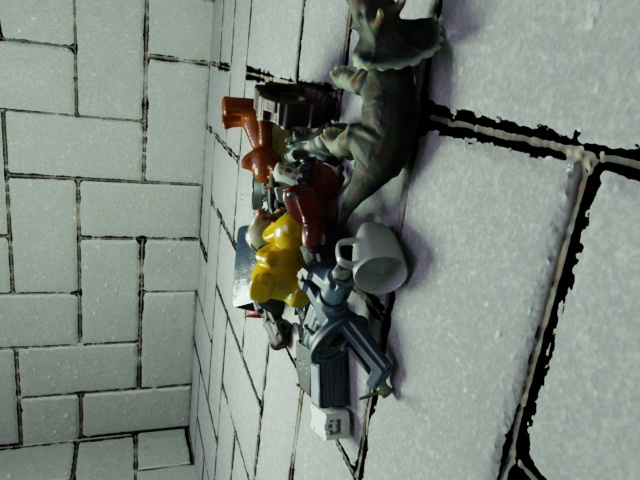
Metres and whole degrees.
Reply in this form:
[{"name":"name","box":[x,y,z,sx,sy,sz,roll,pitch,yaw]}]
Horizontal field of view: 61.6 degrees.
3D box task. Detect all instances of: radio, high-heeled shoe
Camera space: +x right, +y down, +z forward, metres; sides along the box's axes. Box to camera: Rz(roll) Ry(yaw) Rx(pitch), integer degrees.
[{"name":"radio","box":[-0.164,0.069,1.447,0.131,0.073,0.229,-14,67,37]},{"name":"high-heeled shoe","box":[-0.002,-0.003,1.075,0.145,0.086,0.249,-33,47,57]}]

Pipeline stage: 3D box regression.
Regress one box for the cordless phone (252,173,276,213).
[{"name":"cordless phone","box":[-0.104,-0.138,1.414,0.184,0.089,0.146,-7,81,58]}]

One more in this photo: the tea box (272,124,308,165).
[{"name":"tea box","box":[-0.084,-0.247,1.305,0.068,0.098,0.169,-161,75,-69]}]

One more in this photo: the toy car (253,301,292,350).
[{"name":"toy car","box":[-0.125,0.166,1.269,0.202,0.053,0.089,62,151,28]}]

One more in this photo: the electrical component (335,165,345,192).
[{"name":"electrical component","box":[0.014,-0.108,1.045,0.063,0.021,0.094,-7,48,38]}]

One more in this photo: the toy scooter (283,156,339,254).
[{"name":"toy scooter","box":[-0.018,-0.078,0.928,0.135,0.075,0.184,54,-146,-48]}]

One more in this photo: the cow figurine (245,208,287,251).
[{"name":"cow figurine","box":[-0.110,-0.014,1.268,0.085,0.195,0.127,41,108,11]}]

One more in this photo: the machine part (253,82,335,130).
[{"name":"machine part","box":[-0.056,-0.283,1.129,0.179,0.179,0.056,-119,32,-54]}]

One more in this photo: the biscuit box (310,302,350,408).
[{"name":"biscuit box","box":[0.017,0.220,1.055,0.059,0.063,0.202,163,108,-70]}]

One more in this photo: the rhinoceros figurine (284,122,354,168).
[{"name":"rhinoceros figurine","box":[-0.008,-0.183,1.072,0.190,0.112,0.073,-5,86,62]}]

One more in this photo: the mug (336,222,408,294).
[{"name":"mug","box":[0.077,0.021,0.846,0.107,0.110,0.080,-93,11,-52]}]

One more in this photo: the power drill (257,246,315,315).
[{"name":"power drill","box":[-0.055,0.069,1.157,0.207,0.086,0.232,-53,28,30]}]

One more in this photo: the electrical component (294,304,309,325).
[{"name":"electrical component","box":[-0.018,0.153,1.178,0.119,0.048,0.074,-132,46,-64]}]

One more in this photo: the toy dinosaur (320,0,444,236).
[{"name":"toy dinosaur","box":[0.089,-0.177,0.809,0.192,0.131,0.404,-136,44,-65]}]

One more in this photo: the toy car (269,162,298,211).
[{"name":"toy car","box":[-0.063,-0.105,1.169,0.201,0.074,0.056,86,-155,-71]}]

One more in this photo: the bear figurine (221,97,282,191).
[{"name":"bear figurine","box":[-0.153,-0.213,1.213,0.120,0.132,0.195,143,124,-77]}]

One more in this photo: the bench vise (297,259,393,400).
[{"name":"bench vise","box":[0.049,0.151,0.904,0.241,0.129,0.223,50,130,31]}]

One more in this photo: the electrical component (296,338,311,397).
[{"name":"electrical component","box":[-0.010,0.257,1.137,0.115,0.058,0.134,173,97,-68]}]

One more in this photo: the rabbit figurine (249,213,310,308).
[{"name":"rabbit figurine","box":[-0.061,0.023,1.031,0.162,0.122,0.173,-93,16,-63]}]
